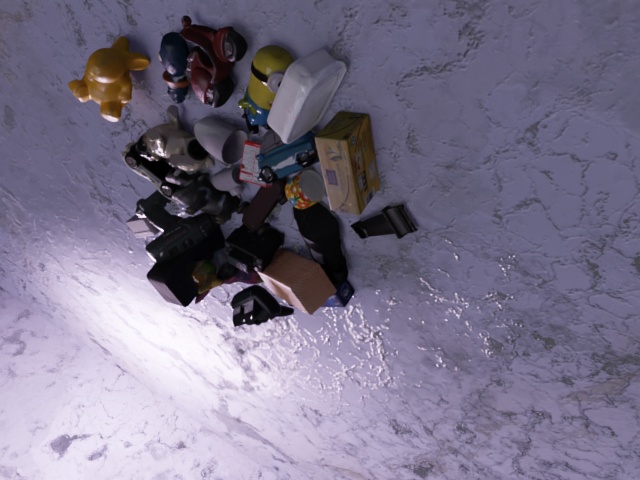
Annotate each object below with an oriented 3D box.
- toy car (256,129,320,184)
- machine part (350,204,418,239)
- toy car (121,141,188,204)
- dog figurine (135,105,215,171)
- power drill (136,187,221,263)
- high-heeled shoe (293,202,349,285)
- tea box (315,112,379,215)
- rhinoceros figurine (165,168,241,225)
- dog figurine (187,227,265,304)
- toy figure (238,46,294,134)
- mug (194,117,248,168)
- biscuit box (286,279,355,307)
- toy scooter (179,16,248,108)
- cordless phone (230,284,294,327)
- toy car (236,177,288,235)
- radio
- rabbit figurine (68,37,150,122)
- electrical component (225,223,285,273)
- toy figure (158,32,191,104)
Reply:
[{"bbox_3d":[-0.064,-0.180,1.063,0.162,0.109,0.103,-20,99,39],"label":"toy car"},{"bbox_3d":[0.130,-0.032,1.114,0.139,0.039,0.084,-11,128,43],"label":"machine part"},{"bbox_3d":[-0.414,-0.176,1.370,0.202,0.073,0.056,39,143,-2],"label":"toy car"},{"bbox_3d":[-0.342,-0.211,1.273,0.172,0.121,0.190,49,156,-11],"label":"dog figurine"},{"bbox_3d":[-0.371,-0.058,1.404,0.207,0.232,0.086,44,167,25],"label":"power drill"},{"bbox_3d":[-0.003,-0.004,1.250,0.248,0.086,0.145,63,170,-6],"label":"high-heeled shoe"},{"bbox_3d":[0.055,-0.142,1.007,0.068,0.098,0.169,12,135,29],"label":"tea box"},{"bbox_3d":[-0.290,-0.112,1.315,0.190,0.112,0.073,25,172,-4],"label":"rhinoceros figurine"},{"bbox_3d":[-0.231,0.088,1.386,0.191,0.219,0.108,39,147,-1],"label":"dog figurine"},{"bbox_3d":[-0.102,-0.278,1.004,0.089,0.082,0.180,37,146,-2],"label":"toy figure"},{"bbox_3d":[-0.220,-0.216,1.175,0.107,0.081,0.109,35,150,23],"label":"mug"},{"bbox_3d":[-0.010,0.133,1.384,0.203,0.059,0.062,-6,126,42],"label":"biscuit box"},{"bbox_3d":[-0.218,-0.348,1.028,0.135,0.075,0.184,37,140,0],"label":"toy scooter"},{"bbox_3d":[-0.129,0.179,1.411,0.184,0.089,0.146,11,154,-36],"label":"cordless phone"},{"bbox_3d":[-0.130,-0.087,1.253,0.089,0.053,0.202,42,139,2],"label":"toy car"},{"bbox_3d":[-0.346,0.060,1.442,0.073,0.229,0.130,13,142,30],"label":"radio"},{"bbox_3d":[-0.440,-0.349,1.139,0.122,0.162,0.173,44,165,-6],"label":"rabbit figurine"},{"bbox_3d":[-0.168,0.017,1.328,0.115,0.134,0.058,24,142,14],"label":"electrical component"},{"bbox_3d":[-0.293,-0.348,1.104,0.064,0.058,0.154,35,148,13],"label":"toy figure"}]
